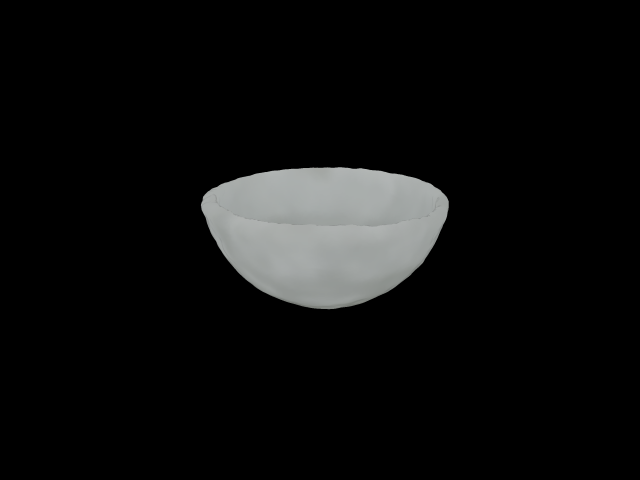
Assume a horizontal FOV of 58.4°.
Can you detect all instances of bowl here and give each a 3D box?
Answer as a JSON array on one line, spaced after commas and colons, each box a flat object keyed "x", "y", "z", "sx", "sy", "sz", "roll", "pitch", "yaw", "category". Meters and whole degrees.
[{"x": 0.004, "y": 0.001, "z": 0.400, "sx": 0.167, "sy": 0.075, "sz": 0.167, "roll": 0, "pitch": 19, "yaw": 0, "category": "bowl"}]
